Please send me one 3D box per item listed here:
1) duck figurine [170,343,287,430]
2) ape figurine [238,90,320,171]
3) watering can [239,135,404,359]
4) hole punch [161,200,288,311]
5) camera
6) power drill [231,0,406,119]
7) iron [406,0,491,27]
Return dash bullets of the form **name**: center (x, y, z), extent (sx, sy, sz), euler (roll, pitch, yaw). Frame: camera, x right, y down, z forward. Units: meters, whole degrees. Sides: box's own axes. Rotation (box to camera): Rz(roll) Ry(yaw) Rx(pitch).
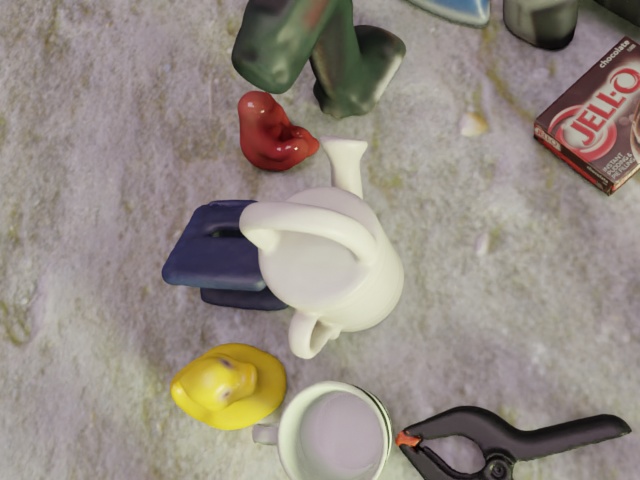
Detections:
- **duck figurine**: center (-0.090, 0.125, 0.500), extent (0.104, 0.086, 0.077), euler (-8, 71, 14)
- **ape figurine**: center (-0.050, -0.112, 0.562), extent (0.076, 0.092, 0.078), euler (-18, 68, 10)
- **watering can**: center (0.002, 0.001, 0.454), extent (0.100, 0.194, 0.173), euler (-13, 69, 12)
- **hole punch**: center (-0.081, 0.008, 0.533), extent (0.108, 0.091, 0.101), euler (2, 73, 17)
- **camera**: center (0.257, -0.240, 0.509), extent (0.143, 0.101, 0.136), euler (-44, 66, -1)
- **power drill**: center (0.016, -0.213, 0.512), extent (0.075, 0.209, 0.230), euler (27, 82, 23)
- **iron**: center (0.091, -0.340, 0.568), extent (0.118, 0.142, 0.258), euler (-33, 67, 4)
